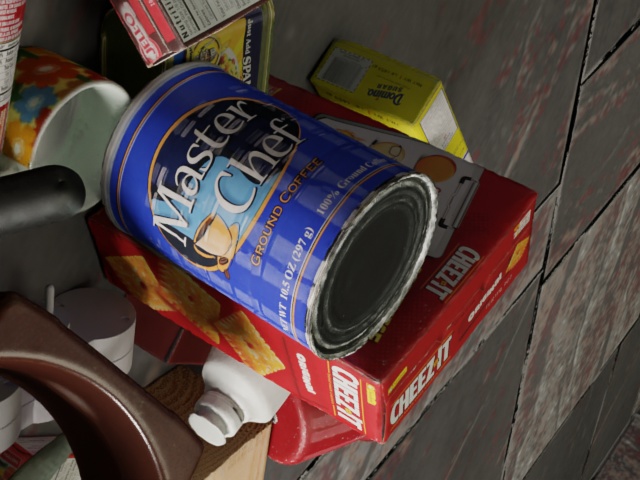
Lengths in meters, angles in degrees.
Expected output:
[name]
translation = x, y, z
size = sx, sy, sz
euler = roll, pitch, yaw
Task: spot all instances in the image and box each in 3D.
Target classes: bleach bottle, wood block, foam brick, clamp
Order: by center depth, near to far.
[clamp]
translation = -0.199, 0.008, 0.465
size = 0.171, 0.039, 0.120
euler = -9, 159, -37
[foam brick]
translation = -0.091, 0.051, 0.720
size = 0.053, 0.051, 0.078
euler = -65, 154, 3
[bleach bottle]
translation = -0.004, 0.041, 0.726
size = 0.250, 0.068, 0.102
euler = -52, 149, -34
[wood block]
translation = -0.107, 0.211, 0.801
size = 0.090, 0.091, 0.206
euler = -34, 143, -46

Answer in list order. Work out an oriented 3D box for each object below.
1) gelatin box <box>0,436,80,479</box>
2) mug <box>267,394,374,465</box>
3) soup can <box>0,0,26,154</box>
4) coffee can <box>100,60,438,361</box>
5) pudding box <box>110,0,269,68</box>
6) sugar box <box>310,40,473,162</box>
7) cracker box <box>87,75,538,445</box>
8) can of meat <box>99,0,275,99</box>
[gelatin box]
translation = -0.181, 0.165, 0.692
size = 0.089, 0.030, 0.073
euler = 17, 98, -64
[mug]
translation = -0.007, 0.105, 0.789
size = 0.081, 0.093, 0.117
euler = -14, 93, -36
[soup can]
translation = -0.159, -0.086, 0.443
size = 0.068, 0.069, 0.102
euler = -20, 132, -54
[coffee can]
translation = -0.026, -0.017, 0.542
size = 0.102, 0.140, 0.103
euler = -41, 148, -33
[pudding box]
translation = -0.063, -0.152, 0.540
size = 0.113, 0.039, 0.090
euler = -39, 108, -37
[sugar box]
translation = 0.063, -0.082, 0.826
size = 0.048, 0.093, 0.176
euler = -57, 153, -11
[cracker box]
translation = -0.004, 0.001, 0.643
size = 0.164, 0.214, 0.072
euler = -46, 149, -30
[can of meat]
translation = -0.076, -0.093, 0.602
size = 0.083, 0.057, 0.102
euler = -33, 142, -43
